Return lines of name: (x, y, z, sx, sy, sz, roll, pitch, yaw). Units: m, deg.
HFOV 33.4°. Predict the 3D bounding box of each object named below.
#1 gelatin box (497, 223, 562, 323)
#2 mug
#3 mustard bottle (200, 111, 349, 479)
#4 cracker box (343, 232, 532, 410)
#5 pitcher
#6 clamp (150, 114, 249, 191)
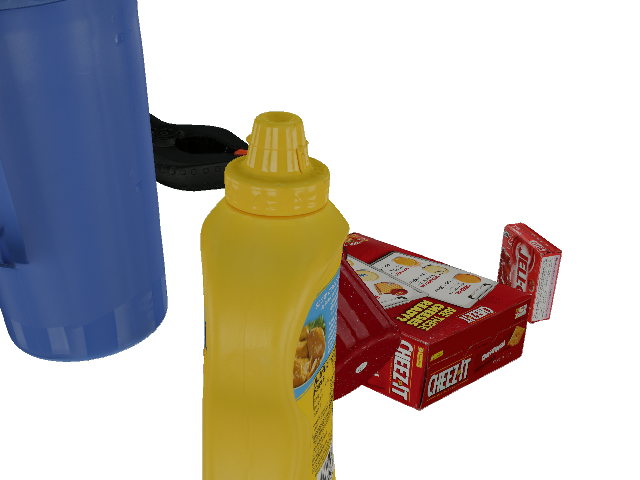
gelatin box: (0.229, 0.035, 1.183, 0.030, 0.089, 0.073, -9, 30, -22)
mug: (-0.005, 0.070, 0.767, 0.117, 0.081, 0.093, -38, -22, 1)
mustard bottle: (-0.020, 0.041, 0.442, 0.058, 0.192, 0.096, 8, 25, 11)
cracker box: (0.057, 0.067, 0.977, 0.214, 0.072, 0.163, 21, 26, 38)
pitcher: (-0.171, -0.045, 0.662, 0.149, 0.243, 0.145, -10, 27, -11)
clamp: (-0.134, -0.068, 0.853, 0.172, 0.039, 0.120, 15, 42, 26)
